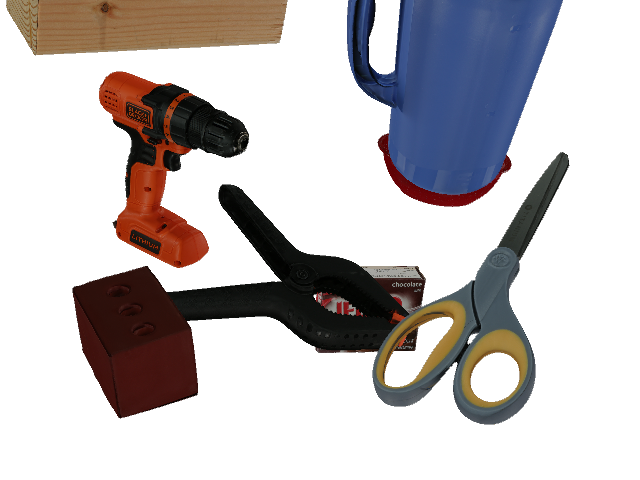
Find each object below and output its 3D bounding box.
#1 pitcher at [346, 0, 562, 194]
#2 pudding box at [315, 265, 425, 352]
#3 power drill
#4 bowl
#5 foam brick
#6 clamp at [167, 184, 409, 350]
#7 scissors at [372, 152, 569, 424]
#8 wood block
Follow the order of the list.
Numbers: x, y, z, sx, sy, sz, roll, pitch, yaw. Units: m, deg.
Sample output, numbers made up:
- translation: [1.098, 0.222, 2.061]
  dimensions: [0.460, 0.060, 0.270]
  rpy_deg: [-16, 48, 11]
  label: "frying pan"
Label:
- translation: [0.112, -0.153, 0.896]
  dimensions: [0.149, 0.243, 0.144]
  rpy_deg: [30, 54, 18]
  label: "pitcher"
- translation: [0.051, 0.073, 1.144]
  dimensions: [0.113, 0.090, 0.039]
  rpy_deg: [-1, 27, -13]
  label: "pudding box"
- translation: [-0.152, -0.069, 1.107]
  dimensions: [0.185, 0.188, 0.057]
  rpy_deg: [25, 35, 30]
  label: "power drill"
- translation: [0.144, -0.083, 1.284]
  dimensions: [0.162, 0.055, 0.162]
  rpy_deg: [7, 23, -3]
  label: "bowl"
- translation: [-0.116, 0.062, 0.662]
  dimensions: [0.052, 0.051, 0.078]
  rpy_deg: [-16, 36, -24]
  label: "foam brick"
- translation: [-0.028, 0.045, 0.898]
  dimensions: [0.210, 0.036, 0.164]
  rpy_deg: [27, 45, 7]
  label: "clamp"
- translation: [0.113, 0.028, 0.605]
  dimensions: [0.201, 0.016, 0.096]
  rpy_deg: [-42, 50, -20]
  label: "scissors"
- translation: [-0.135, -0.211, 0.850]
  dimensions: [0.205, 0.091, 0.090]
  rpy_deg: [-8, 40, -28]
  label: "wood block"
